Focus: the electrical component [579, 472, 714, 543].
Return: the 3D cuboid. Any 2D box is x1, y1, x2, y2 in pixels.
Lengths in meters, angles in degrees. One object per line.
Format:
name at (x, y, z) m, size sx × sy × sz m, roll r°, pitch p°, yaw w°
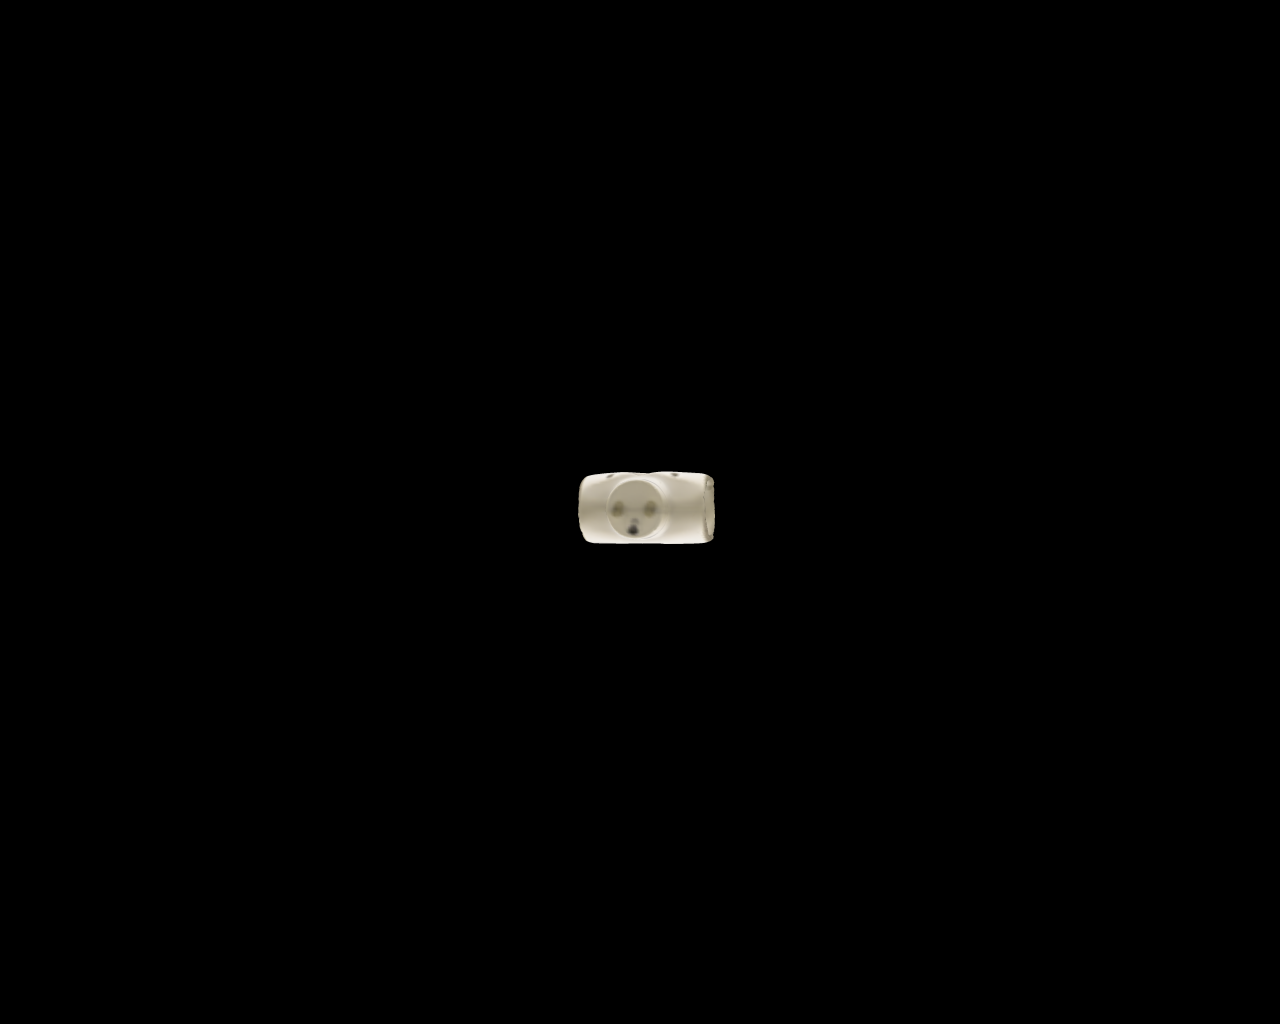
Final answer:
electrical component at (0.001, -0.003, 0.650) m, size 0.077 × 0.043 × 0.079 m, roll 0°, pitch 0°, yaw 13°
